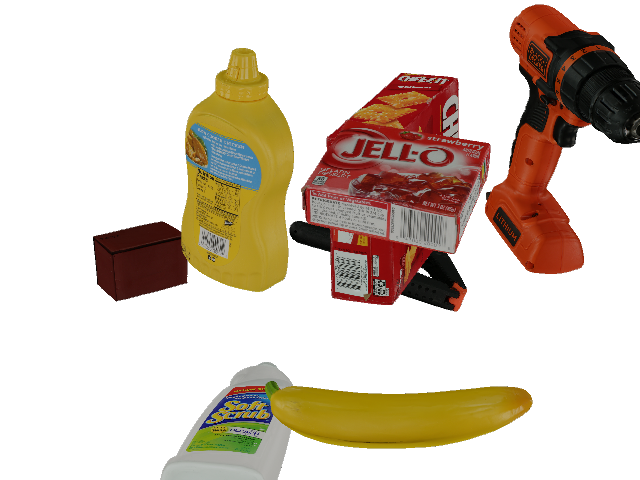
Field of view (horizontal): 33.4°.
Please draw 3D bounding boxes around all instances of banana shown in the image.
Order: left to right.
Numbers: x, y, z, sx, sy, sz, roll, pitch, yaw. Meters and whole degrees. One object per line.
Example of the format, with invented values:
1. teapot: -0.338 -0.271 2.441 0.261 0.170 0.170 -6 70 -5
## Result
1. banana: 0.046 0.118 0.748 0.198 0.037 0.069 2 29 14

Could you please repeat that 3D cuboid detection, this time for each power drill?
1. power drill: 0.190 -0.070 0.833 0.057 0.188 0.184 -2 34 -15

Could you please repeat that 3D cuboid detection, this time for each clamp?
1. clamp: 0.077 0.015 1.244 0.164 0.036 0.210 -21 51 -37

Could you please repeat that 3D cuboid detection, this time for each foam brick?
1. foam brick: -0.175 0.019 1.039 0.078 0.051 0.053 -14 24 -29

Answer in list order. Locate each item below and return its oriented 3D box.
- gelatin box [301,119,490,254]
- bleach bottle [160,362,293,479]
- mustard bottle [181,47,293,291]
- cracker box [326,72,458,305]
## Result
1. gelatin box: 0.043 -0.033 0.599 0.089 0.030 0.073 12 40 17
2. bleach bottle: -0.081 0.188 1.071 0.102 0.068 0.250 2 19 6
3. mustard bottle: -0.066 -0.060 0.853 0.096 0.192 0.058 25 35 32
4. cracker box: 0.077 -0.056 1.046 0.072 0.164 0.213 8 27 22
